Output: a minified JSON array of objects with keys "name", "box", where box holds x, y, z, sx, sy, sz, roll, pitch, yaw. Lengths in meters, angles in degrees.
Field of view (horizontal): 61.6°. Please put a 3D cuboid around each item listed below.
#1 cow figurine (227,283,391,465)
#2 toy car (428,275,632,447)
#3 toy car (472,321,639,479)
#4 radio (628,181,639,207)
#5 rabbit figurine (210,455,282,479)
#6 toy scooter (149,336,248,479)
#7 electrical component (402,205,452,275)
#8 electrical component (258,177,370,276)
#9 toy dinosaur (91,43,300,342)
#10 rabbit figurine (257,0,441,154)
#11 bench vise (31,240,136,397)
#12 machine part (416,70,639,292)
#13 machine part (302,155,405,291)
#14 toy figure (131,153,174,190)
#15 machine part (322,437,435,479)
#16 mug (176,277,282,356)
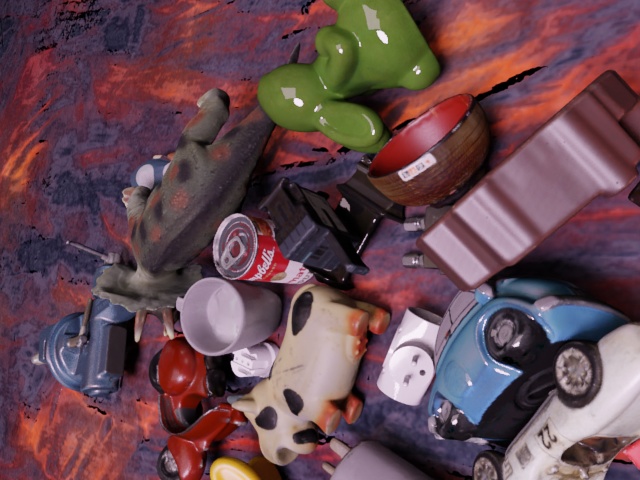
[{"name":"cow figurine","box":[-0.018,0.138,0.547,0.127,0.085,0.194,23,101,35]},{"name":"toy car","box":[0.143,0.083,0.415,0.161,0.109,0.103,-61,28,30]},{"name":"toy car","box":[0.171,0.133,0.360,0.056,0.073,0.201,-111,35,-51]},{"name":"radio","box":[0.289,0.021,0.266,0.230,0.131,0.073,47,114,35]},{"name":"rabbit figurine","box":[-0.074,0.315,0.569,0.173,0.121,0.162,-18,61,24]},{"name":"toy scooter","box":[-0.141,0.189,0.644,0.135,0.075,0.184,-31,54,29]},{"name":"electrical component","box":[0.118,0.001,0.491,0.094,0.021,0.063,-2,82,40]},{"name":"electrical component","box":[-0.001,-0.002,0.513,0.047,0.074,0.119,-48,55,22]},{"name":"toy dinosaur","box":[-0.148,-0.038,0.627,0.404,0.131,0.192,-48,36,34]},{"name":"rabbit figurine","box":[0.024,-0.160,0.540,0.170,0.121,0.159,-31,85,17]},{"name":"bench vise","box":[-0.365,0.135,0.826,0.241,0.128,0.223,-21,71,30]},{"name":"machine part","box":[0.146,-0.034,0.375,0.056,0.179,0.179,49,117,7]},{"name":"machine part","box":[0.037,-0.012,0.554,0.084,0.039,0.138,39,107,32]},{"name":"toy figure","box":[-0.212,-0.092,0.773,0.155,0.058,0.064,-6,118,39]},{"name":"machine part","box":[0.088,0.239,0.438,0.244,0.079,0.079,21,97,43]},{"name":"mug","box":[-0.099,0.082,0.604,0.110,0.107,0.080,3,86,29]}]
